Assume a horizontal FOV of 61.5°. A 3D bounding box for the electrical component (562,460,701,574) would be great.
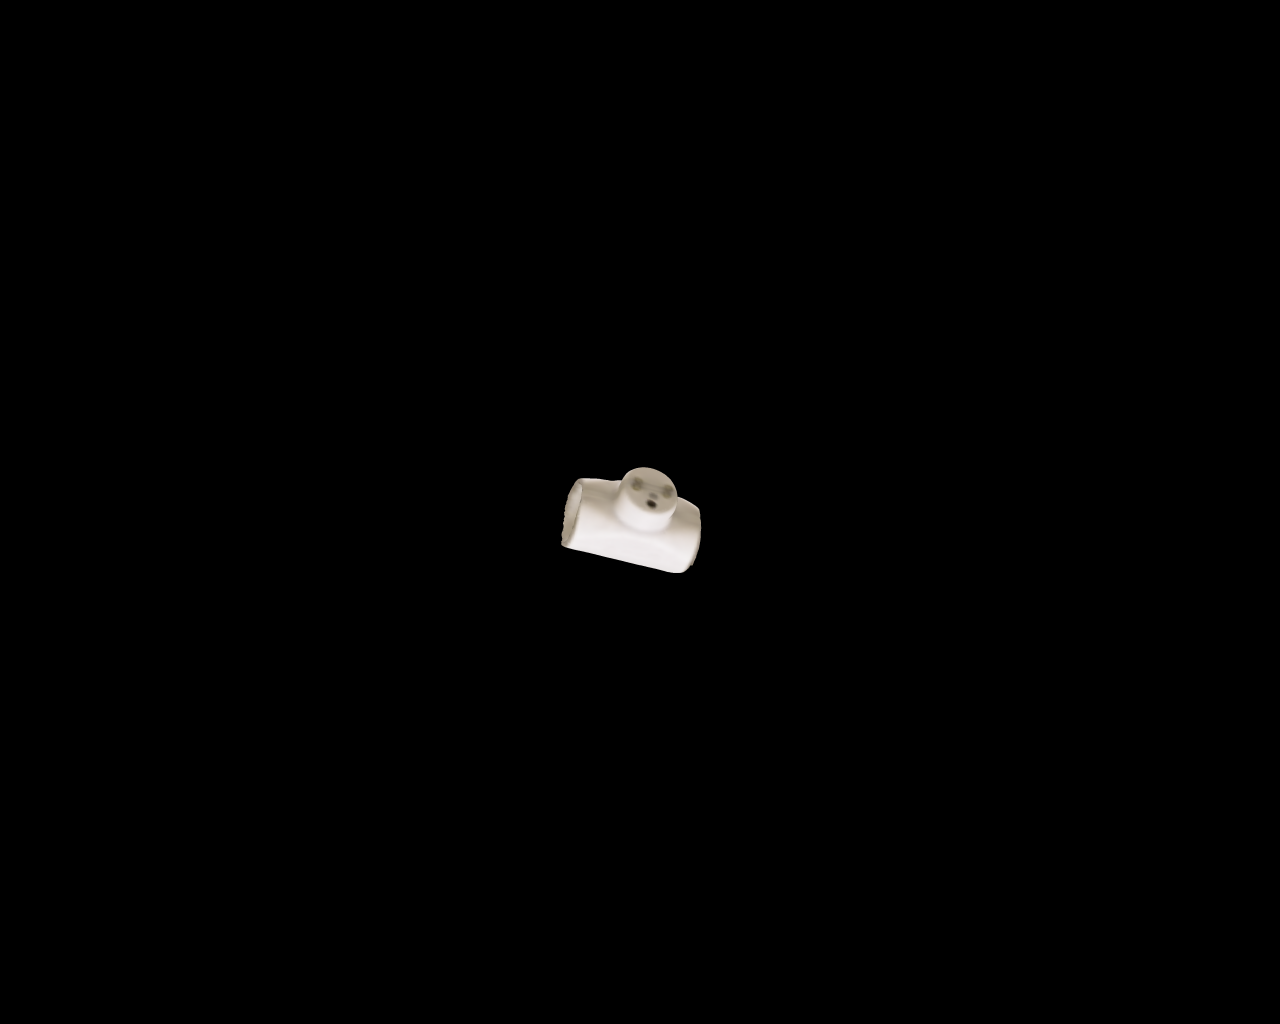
[{"bbox_3d":[0.001,-0.003,0.650,0.077,0.044,0.079,14,-43,-15],"label":"electrical component"}]
